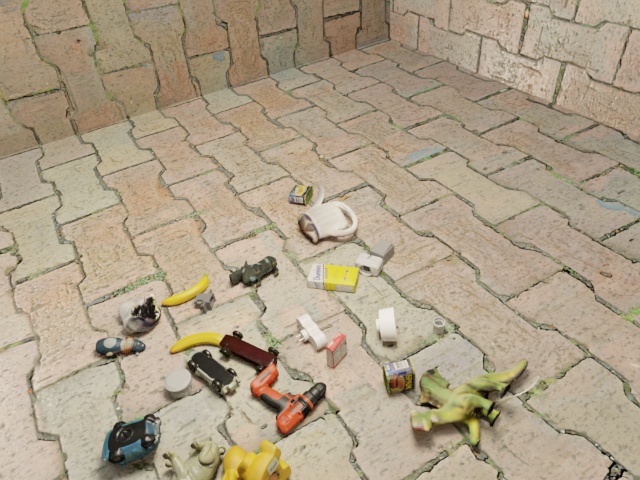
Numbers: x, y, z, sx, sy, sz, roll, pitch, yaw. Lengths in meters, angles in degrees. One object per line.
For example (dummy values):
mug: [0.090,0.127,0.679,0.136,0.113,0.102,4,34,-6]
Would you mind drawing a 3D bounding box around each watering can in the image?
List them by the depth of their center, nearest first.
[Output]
watering can: [0.006,-0.107,2.128,0.226,0.101,0.354,-23,43,-19]

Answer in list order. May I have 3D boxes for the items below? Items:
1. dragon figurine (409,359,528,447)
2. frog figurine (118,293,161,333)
dragon figurine: [0.398,0.422,1.459,0.244,0.120,0.416,19,36,38]
frog figurine: [-0.630,0.260,1.775,0.158,0.121,0.141,-24,35,37]
